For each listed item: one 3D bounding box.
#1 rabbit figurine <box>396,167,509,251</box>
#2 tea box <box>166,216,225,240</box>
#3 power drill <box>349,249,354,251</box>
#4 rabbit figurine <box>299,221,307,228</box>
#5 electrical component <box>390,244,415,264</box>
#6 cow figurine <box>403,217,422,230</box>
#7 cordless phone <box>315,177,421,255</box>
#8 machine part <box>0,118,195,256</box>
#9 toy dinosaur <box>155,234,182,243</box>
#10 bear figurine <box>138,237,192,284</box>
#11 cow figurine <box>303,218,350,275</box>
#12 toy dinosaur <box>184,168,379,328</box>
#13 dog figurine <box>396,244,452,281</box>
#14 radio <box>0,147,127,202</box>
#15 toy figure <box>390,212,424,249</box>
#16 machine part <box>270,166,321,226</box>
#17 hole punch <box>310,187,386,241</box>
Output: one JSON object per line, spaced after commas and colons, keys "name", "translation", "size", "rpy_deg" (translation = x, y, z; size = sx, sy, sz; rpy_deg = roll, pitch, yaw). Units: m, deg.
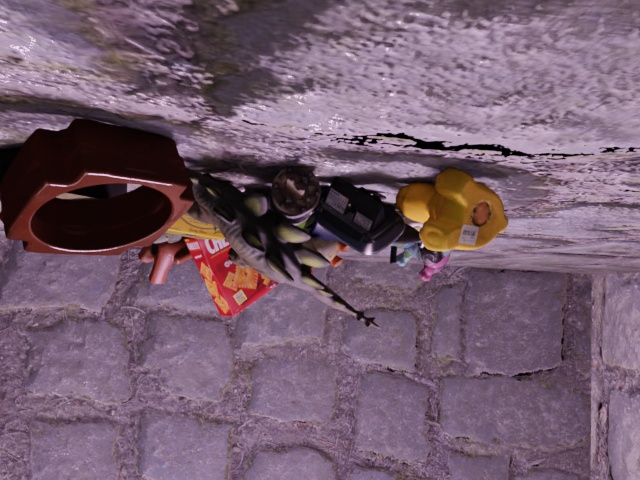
{"name": "rabbit figurine", "translation": [0.201, -0.057, 0.849], "size": [0.162, 0.121, 0.173], "rpy_deg": [-4, -166, -34]}
{"name": "tea box", "translation": [-0.259, -0.056, 1.048], "size": [0.068, 0.098, 0.169], "rpy_deg": [1, 176, 30]}
{"name": "power drill", "translation": [0.075, -0.016, 1.385], "size": [0.232, 0.086, 0.207], "rpy_deg": [1, 178, 36]}
{"name": "rabbit figurine", "translation": [-0.137, -0.017, 1.257], "size": [0.121, 0.159, 0.170], "rpy_deg": [11, 166, 41]}
{"name": "electrical component", "translation": [0.189, -0.004, 1.234], "size": [0.048, 0.119, 0.075], "rpy_deg": [4, 172, -6]}
{"name": "cow figurine", "translation": [0.224, -0.047, 1.057], "size": [0.098, 0.068, 0.167], "rpy_deg": [-6, 172, 26]}
{"name": "cordless phone", "translation": [0.095, -0.039, 0.936], "size": [0.147, 0.088, 0.184], "rpy_deg": [36, -161, 32]}
{"name": "machine part", "translation": [-0.285, -0.061, 0.696], "size": [0.201, 0.087, 0.201], "rpy_deg": [4, 147, -47]}
{"name": "toy dinosaur", "translation": [-0.459, -0.044, 1.251], "size": [0.404, 0.131, 0.192], "rpy_deg": [2, -171, -41]}
{"name": "bear figurine", "translation": [-0.348, 0.028, 1.392], "size": [0.196, 0.132, 0.120], "rpy_deg": [-2, -135, -47]}
{"name": "cow figurine", "translation": [-0.002, -0.003, 1.120], "size": [0.127, 0.085, 0.195], "rpy_deg": [44, -141, 19]}
{"name": "toy dinosaur", "translation": [-0.085, 0.010, 0.885], "size": [0.471, 0.105, 0.199], "rpy_deg": [38, 170, -29]}
{"name": "dog figurine", "translation": [0.283, -0.002, 1.284], "size": [0.108, 0.191, 0.219], "rpy_deg": [38, 149, 6]}
{"name": "radio", "translation": [-0.424, -0.095, 0.835], "size": [0.230, 0.073, 0.131], "rpy_deg": [-1, 174, 28]}
{"name": "toy figure", "translation": [0.150, -0.031, 1.143], "size": [0.180, 0.089, 0.082], "rpy_deg": [8, -154, -18]}
{"name": "machine part", "translation": [-0.044, -0.068, 0.895], "size": [0.079, 0.079, 0.243], "rpy_deg": [4, 174, -6]}
{"name": "hole punch", "translation": [0.041, -0.049, 1.020], "size": [0.142, 0.092, 0.116], "rpy_deg": [8, 170, -12]}
